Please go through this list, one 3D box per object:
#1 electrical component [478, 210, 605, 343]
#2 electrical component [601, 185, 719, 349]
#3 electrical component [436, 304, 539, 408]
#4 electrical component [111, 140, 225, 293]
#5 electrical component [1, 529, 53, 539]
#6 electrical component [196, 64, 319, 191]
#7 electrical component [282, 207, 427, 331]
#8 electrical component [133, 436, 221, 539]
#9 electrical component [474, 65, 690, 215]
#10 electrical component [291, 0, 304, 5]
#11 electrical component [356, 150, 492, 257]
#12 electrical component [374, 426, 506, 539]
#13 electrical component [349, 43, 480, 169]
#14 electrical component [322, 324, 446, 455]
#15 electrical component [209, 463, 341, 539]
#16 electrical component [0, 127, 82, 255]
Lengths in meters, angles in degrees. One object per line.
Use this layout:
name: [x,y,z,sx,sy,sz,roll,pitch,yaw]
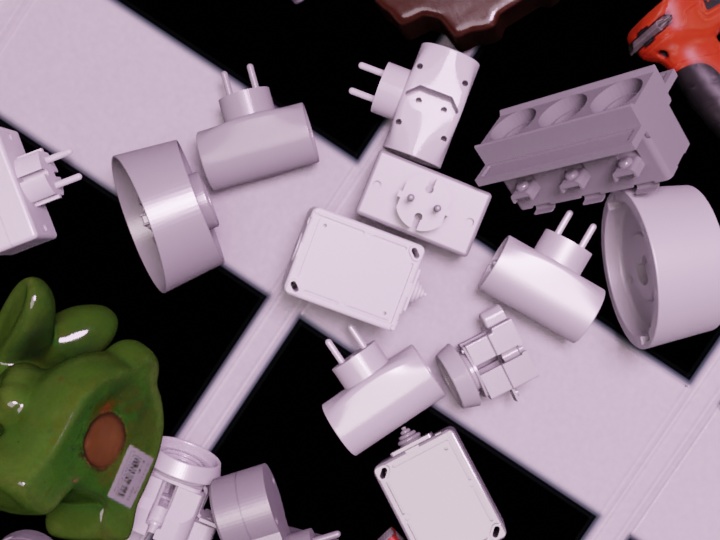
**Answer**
electrical component: [0.135,-0.002,0.747,0.077,0.044,0.079,30,92,1]
electrical component: [0.207,-0.005,0.716,0.060,0.108,0.108,-9,91,-4]
electrical component: [0.087,0.066,0.750,0.055,0.048,0.066,-27,91,-5]
electrical component: [-0.132,-0.037,0.730,0.064,0.099,0.099,-21,91,-4]
electrical component: [-0.244,0.217,0.763,0.055,0.047,0.055,0,92,2]
electrical component: [-0.076,-0.103,0.751,0.077,0.043,0.079,-15,91,3]
electrical component: [0.000,0.000,0.746,0.096,0.061,0.061,20,92,-7]
electrical component: [-0.131,0.153,0.753,0.078,0.058,0.057,22,95,1]
electrical component: [0.146,-0.081,0.704,0.063,0.121,0.078,54,51,-23]
electrical component: [-0.061,-0.228,0.747,0.081,0.043,0.043,43,92,0]
electrical component: [0.043,-0.045,0.732,0.083,0.075,0.047,22,94,1]
electrical component: [0.053,0.152,0.749,0.062,0.061,0.096,-28,83,3]
electrical component: [0.033,-0.120,0.747,0.079,0.043,0.077,21,92,2]
electrical component: [0.007,0.076,0.754,0.077,0.043,0.079,-34,90,2]
electrical component: [-0.045,0.196,0.722,0.074,0.052,0.138,-17,91,2]
electrical component: [-0.234,-0.062,0.755,0.076,0.047,0.083,-21,91,2]
